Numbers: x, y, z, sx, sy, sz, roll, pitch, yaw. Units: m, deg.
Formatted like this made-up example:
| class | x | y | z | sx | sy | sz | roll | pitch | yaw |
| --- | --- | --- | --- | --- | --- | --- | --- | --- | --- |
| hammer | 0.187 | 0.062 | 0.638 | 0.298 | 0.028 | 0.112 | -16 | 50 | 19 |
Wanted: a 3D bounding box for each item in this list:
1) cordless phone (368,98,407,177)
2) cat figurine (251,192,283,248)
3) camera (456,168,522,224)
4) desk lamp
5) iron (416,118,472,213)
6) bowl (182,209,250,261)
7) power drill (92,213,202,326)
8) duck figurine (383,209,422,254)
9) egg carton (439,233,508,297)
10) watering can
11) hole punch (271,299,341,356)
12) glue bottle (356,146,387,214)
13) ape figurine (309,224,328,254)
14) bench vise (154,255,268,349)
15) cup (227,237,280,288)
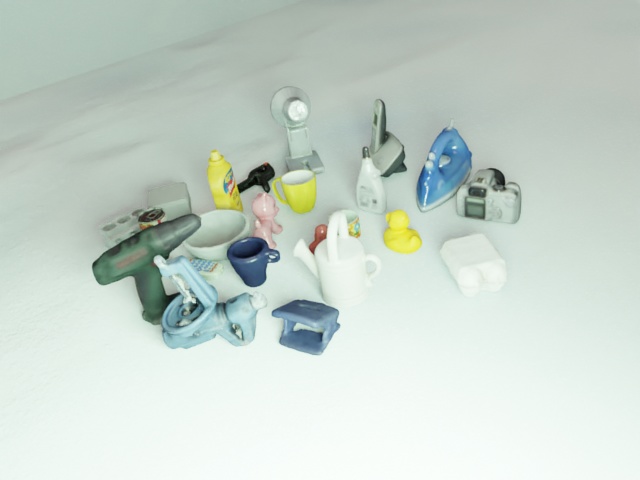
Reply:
| class | x | y | z | sx | sy | sz | roll | pitch | yaw |
| --- | --- | --- | --- | --- | --- | --- | --- | --- | --- |
| cordless phone | 0.171 | -0.275 | 1.542 | 0.094 | 0.185 | 0.147 | -17 | 35 | -10 |
| cat figurine | -0.135 | -0.057 | 1.370 | 0.067 | 0.118 | 0.128 | -2 | 36 | 12 |
| camera | 0.403 | -0.118 | 1.336 | 0.142 | 0.101 | 0.137 | 11 | 40 | 27 |
| desk lamp | -0.063 | -0.317 | 1.636 | 0.118 | 0.214 | 0.203 | -15 | 35 | -7 |
| iron | 0.299 | -0.193 | 1.432 | 0.118 | 0.142 | 0.259 | 10 | 40 | 27 |
| bowl | -0.239 | 0.000 | 1.354 | 0.167 | 0.075 | 0.167 | -7 | 35 | 5 |
| power drill | -0.329 | 0.064 | 1.169 | 0.230 | 0.209 | 0.075 | -20 | 36 | -13 |
| duck figurine | 0.181 | -0.025 | 1.272 | 0.078 | 0.086 | 0.104 | -26 | 38 | -21 |
| egg carton | 0.309 | 0.047 | 1.153 | 0.107 | 0.069 | 0.150 | -13 | 35 | -4 |
| watering can | 0.032 | 0.033 | 1.134 | 0.173 | 0.194 | 0.101 | -9 | 35 | 2 |
| hole punch | -0.026 | 0.147 | 1.077 | 0.108 | 0.091 | 0.101 | 10 | 40 | 27 |
| glue bottle | 0.119 | -0.147 | 1.384 | 0.077 | 0.173 | 0.037 | 17 | 43 | 33 |
| ape figurine | 0.012 | 0.005 | 1.269 | 0.077 | 0.092 | 0.076 | -9 | 35 | 3 |
| bench vise | -0.213 | 0.103 | 1.075 | 0.207 | 0.220 | 0.121 | -19 | 36 | -12 |
| cup | -0.134 | 0.054 | 1.233 | 0.117 | 0.095 | 0.092 | 2 | 37 | 17 |
